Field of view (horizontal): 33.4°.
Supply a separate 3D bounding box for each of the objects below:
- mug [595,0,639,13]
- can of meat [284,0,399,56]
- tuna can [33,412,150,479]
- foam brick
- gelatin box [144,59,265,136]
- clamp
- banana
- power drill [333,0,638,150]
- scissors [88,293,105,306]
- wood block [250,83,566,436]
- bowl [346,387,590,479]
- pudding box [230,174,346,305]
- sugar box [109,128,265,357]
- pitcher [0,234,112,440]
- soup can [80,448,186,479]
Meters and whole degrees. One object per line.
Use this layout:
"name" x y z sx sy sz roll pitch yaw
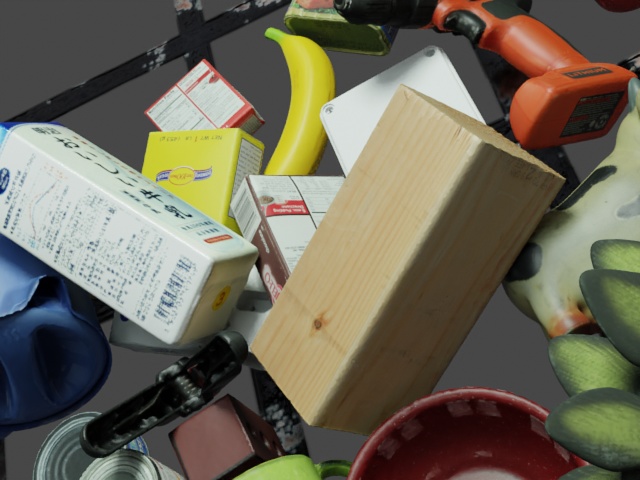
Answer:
"mug" 0.214 -0.225 0.801 0.117 0.093 0.081 -13 56 -20
"can of meat" 0.028 -0.208 0.912 0.102 0.057 0.084 12 71 32
"tuna can" -0.173 0.174 0.804 0.086 0.033 0.086 -12 58 20
"foam brick" -0.058 0.151 0.733 0.051 0.078 0.053 -34 55 4
"gelatin box" -0.101 -0.107 0.933 0.073 0.030 0.089 -43 53 0
"clamp" -0.085 0.095 0.726 0.120 0.171 0.039 -29 87 9
"banana" -0.021 -0.093 0.882 0.070 0.037 0.197 -8 61 31
"power drill" 0.122 -0.144 0.775 0.184 0.057 0.188 -13 51 -34
"scissors" -0.206 -0.014 0.940 0.096 0.016 0.202 -48 53 -6
"wood block" 0.053 0.017 0.694 0.206 0.090 0.091 -60 41 15
"bowl" 0.095 0.175 0.654 0.162 0.055 0.162 -11 58 18
"pudding box" -0.005 0.001 0.788 0.039 0.089 0.113 -61 41 41
"sugar box" -0.105 0.002 0.840 0.093 0.048 0.176 0 72 31
"pitcher" -0.265 0.034 0.877 0.149 0.145 0.243 -28 47 0
"soup can" -0.112 0.188 0.723 0.069 0.102 0.068 -12 58 19
